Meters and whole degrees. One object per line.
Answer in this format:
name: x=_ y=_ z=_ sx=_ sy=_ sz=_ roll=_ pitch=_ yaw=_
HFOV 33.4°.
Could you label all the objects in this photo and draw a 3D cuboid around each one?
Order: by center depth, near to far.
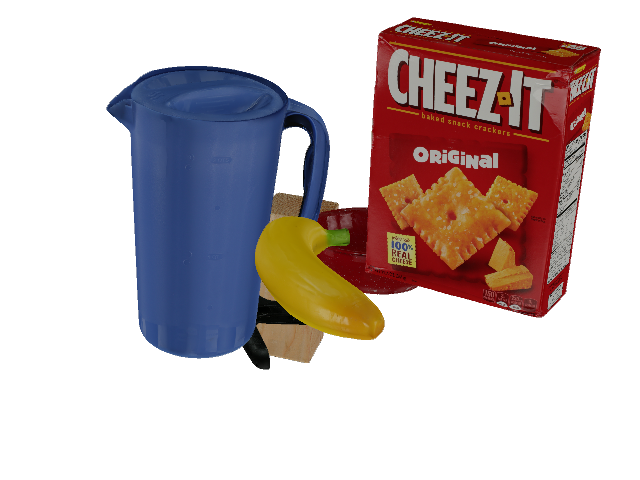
banana: x=-0.006 y=0.016 z=0.669 sx=0.069 sy=0.037 sz=0.198 roll=-4 pitch=18 yaw=-3
cracker box: x=0.124 y=-0.059 z=0.866 sx=0.164 sy=0.214 sz=0.072 roll=16 pitch=29 yaw=27
pitcher: x=-0.093 y=-0.022 z=0.938 sx=0.149 sy=0.243 sz=0.144 roll=25 pitch=33 yaw=32
bowl: x=0.058 y=0.014 z=1.085 sx=0.162 sy=0.055 sz=0.162 roll=2 pitch=17 yaw=-1
clamp: x=-0.092 y=0.091 z=1.255 sx=0.210 sy=0.036 sz=0.164 roll=14 pitch=23 yaw=27
wood block: x=-0.037 y=0.050 z=1.464 sx=0.090 sy=0.206 sz=0.090 roll=10 pitch=22 yaw=9
